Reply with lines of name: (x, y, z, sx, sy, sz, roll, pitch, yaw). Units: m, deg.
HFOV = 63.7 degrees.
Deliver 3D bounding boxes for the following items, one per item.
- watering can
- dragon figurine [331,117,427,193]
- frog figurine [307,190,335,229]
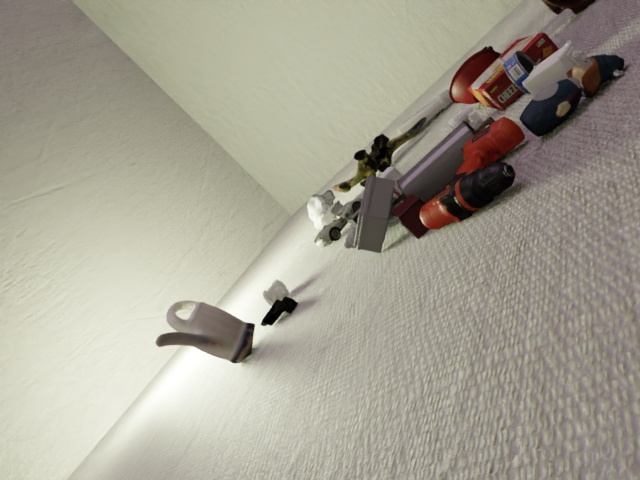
watering can: (-0.264, 0.224, 1.215, 0.104, 0.224, 0.349, -64, 7, 5)
dragon figurine: (0.216, -0.297, 1.884, 0.409, 0.122, 0.243, -35, 0, 4)
frog figurine: (0.006, -0.093, 1.851, 0.163, 0.123, 0.134, -70, -10, -53)
